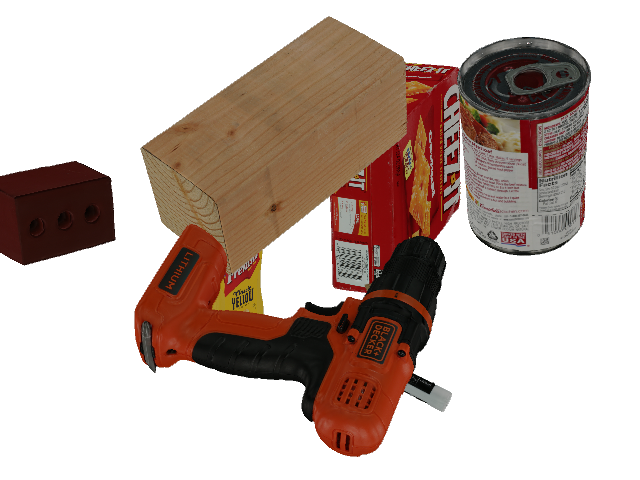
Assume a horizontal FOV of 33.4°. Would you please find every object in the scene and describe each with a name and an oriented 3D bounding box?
[{"bbox_3d":[0.112,-0.050,0.584,0.068,0.102,0.068,-6,44,6],"label":"soup can"},{"bbox_3d":[-0.018,0.047,0.731,0.188,0.057,0.184,13,45,15],"label":"power drill"},{"bbox_3d":[-0.198,-0.022,0.782,0.078,0.053,0.051,-18,29,-37],"label":"foam brick"},{"bbox_3d":[-0.031,-0.081,0.865,0.090,0.091,0.205,35,61,30],"label":"wood block"},{"bbox_3d":[-0.096,0.021,1.074,0.058,0.192,0.096,17,26,34],"label":"mustard bottle"},{"bbox_3d":[0.057,0.114,0.934,0.121,0.020,0.020,26,8,17],"label":"marker"},{"bbox_3d":[0.078,-0.066,1.045,0.072,0.164,0.213,8,27,22],"label":"cracker box"}]
